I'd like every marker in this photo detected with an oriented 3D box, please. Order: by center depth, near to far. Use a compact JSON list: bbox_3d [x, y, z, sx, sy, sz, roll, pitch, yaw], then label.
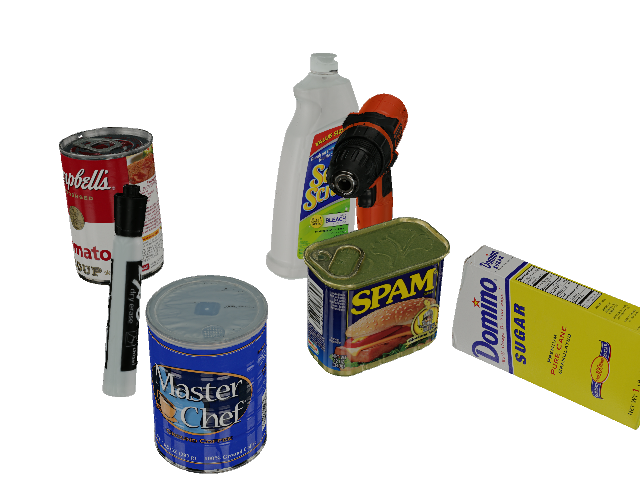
[{"bbox_3d":[-0.111,0.028,0.605,0.020,0.121,0.020,5,10,-1],"label":"marker"}]

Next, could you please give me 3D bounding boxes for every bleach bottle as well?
[{"bbox_3d":[-0.008,-0.086,1.216,0.102,0.251,0.068,-8,21,-26],"label":"bleach bottle"}]

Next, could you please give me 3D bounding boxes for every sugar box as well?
[{"bbox_3d":[0.199,0.079,0.897,0.176,0.093,0.048,21,34,27],"label":"sugar box"}]

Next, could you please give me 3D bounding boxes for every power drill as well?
[{"bbox_3d":[0.044,-0.027,1.001,0.057,0.188,0.184,9,29,14],"label":"power drill"}]

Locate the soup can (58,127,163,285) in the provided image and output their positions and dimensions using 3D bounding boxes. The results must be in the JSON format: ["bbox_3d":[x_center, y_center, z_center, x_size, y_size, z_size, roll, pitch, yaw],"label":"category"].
[{"bbox_3d":[-0.154,-0.026,0.794,0.068,0.102,0.068,-2,23,1],"label":"soup can"}]

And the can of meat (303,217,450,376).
[{"bbox_3d":[0.039,0.041,0.764,0.102,0.084,0.057,-17,38,-24],"label":"can of meat"}]

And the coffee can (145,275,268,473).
[{"bbox_3d":[-0.097,0.116,0.929,0.103,0.140,0.103,1,31,-1],"label":"coffee can"}]
